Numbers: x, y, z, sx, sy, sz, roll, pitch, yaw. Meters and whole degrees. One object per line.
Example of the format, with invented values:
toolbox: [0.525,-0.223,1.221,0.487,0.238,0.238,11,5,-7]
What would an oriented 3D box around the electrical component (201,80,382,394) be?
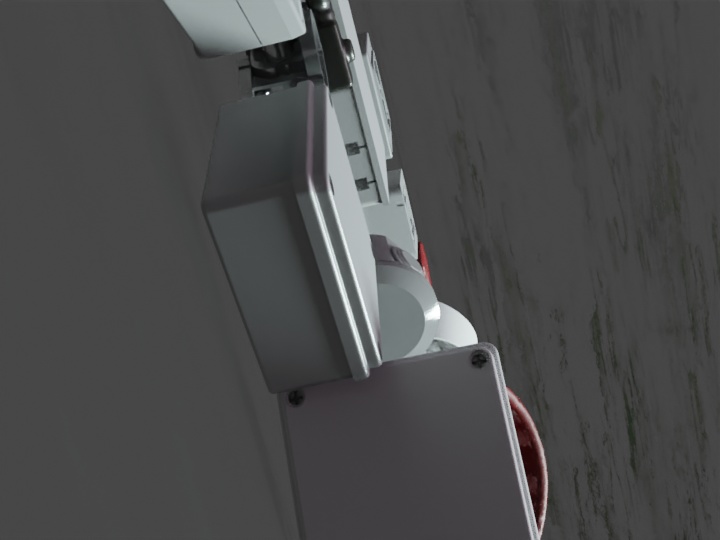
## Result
electrical component: [-0.030,-0.017,0.509,0.108,0.056,0.108,-93,169,-58]

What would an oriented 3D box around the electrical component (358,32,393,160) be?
electrical component: [-0.006,-0.167,1.054,0.108,0.056,0.108,-88,164,-67]

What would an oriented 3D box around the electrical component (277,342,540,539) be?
electrical component: [0.023,0.100,0.521,0.056,0.109,0.108,68,11,-73]

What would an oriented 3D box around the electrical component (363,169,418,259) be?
electrical component: [0.020,-0.050,1.052,0.113,0.057,0.078,-78,155,-76]

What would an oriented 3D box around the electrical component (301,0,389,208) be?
electrical component: [-0.032,-0.141,0.730,0.105,0.060,0.186,-92,168,-62]

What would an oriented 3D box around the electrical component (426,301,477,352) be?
electrical component: [0.055,0.070,0.955,0.064,0.099,0.099,-87,165,-46]

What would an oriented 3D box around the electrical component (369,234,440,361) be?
electrical component: [0.007,0.021,0.677,0.051,0.080,0.080,-102,177,-59]

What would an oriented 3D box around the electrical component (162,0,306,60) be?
electrical component: [-0.057,-0.142,0.489,0.096,0.061,0.061,55,23,-75]
